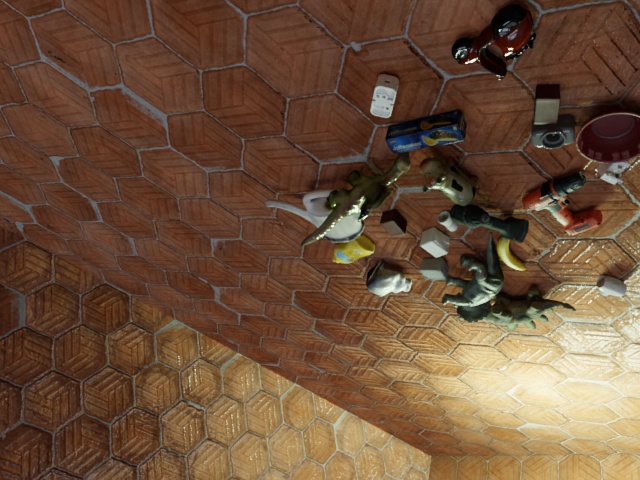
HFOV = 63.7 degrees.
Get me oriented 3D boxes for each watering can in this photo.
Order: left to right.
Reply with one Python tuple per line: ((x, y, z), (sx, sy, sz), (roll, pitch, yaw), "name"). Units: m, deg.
((0.005, -0.086, 1.711), (0.347, 0.106, 0.220), (-3, 141, 28), "watering can")

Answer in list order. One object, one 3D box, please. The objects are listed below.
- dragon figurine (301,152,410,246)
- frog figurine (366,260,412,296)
((0.108, -0.107, 1.468), (0.121, 0.411, 0.244), (44, 179, -10), "dragon figurine")
((0.258, 0.164, 1.937), (0.159, 0.125, 0.135), (33, 125, -2), "frog figurine")
